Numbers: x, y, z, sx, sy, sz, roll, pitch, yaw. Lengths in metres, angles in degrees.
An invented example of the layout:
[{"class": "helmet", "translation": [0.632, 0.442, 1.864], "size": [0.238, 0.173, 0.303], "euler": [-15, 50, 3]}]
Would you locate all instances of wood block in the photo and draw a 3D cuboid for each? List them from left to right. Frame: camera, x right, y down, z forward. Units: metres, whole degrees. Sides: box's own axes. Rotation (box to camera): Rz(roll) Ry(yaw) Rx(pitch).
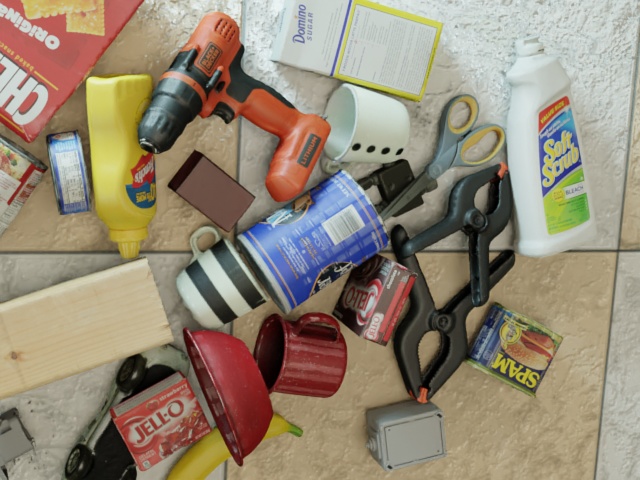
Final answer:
[{"class": "wood block", "translation": [-0.265, 0.092, 1.110], "size": [0.206, 0.090, 0.091], "euler": [-18, 95, -9]}]

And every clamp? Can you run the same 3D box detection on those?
[{"class": "clamp", "translation": [0.150, 0.091, 1.281], "size": [0.164, 0.036, 0.210], "euler": [5, 95, -18]}, {"class": "clamp", "translation": [0.182, -0.010, 1.251], "size": [0.120, 0.039, 0.171], "euler": [43, 74, -16]}]

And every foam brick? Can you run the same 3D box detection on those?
[{"class": "foam brick", "translation": [-0.118, -0.053, 1.162], "size": [0.078, 0.053, 0.051], "euler": [39, 87, -20]}]

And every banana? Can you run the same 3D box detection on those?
[{"class": "banana", "translation": [-0.114, 0.251, 1.228], "size": [0.197, 0.037, 0.069], "euler": [-30, 106, -10]}]

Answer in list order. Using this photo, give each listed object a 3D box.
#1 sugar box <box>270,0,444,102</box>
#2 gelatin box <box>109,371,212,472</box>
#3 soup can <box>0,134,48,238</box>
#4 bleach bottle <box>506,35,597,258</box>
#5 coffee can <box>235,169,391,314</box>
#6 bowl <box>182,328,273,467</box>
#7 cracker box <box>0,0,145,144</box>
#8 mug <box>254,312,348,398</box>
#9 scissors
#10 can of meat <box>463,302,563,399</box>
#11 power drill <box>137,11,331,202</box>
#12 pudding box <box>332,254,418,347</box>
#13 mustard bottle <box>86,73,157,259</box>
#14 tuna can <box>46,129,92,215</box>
[{"class": "sugar box", "translation": [0.041, -0.220, 1.185], "size": [0.176, 0.048, 0.093], "euler": [14, 96, -16]}, {"class": "gelatin box", "translation": [-0.171, 0.195, 1.147], "size": [0.089, 0.030, 0.073], "euler": [-28, 113, -14]}, {"class": "soup can", "translation": [-0.334, -0.051, 1.087], "size": [0.068, 0.069, 0.102], "euler": [34, 90, -20]}, {"class": "bleach bottle", "translation": [0.261, -0.113, 1.262], "size": [0.102, 0.068, 0.251], "euler": [-18, 104, -22]}, {"class": "coffee can", "translation": [-0.008, 0.001, 1.179], "size": [0.140, 0.103, 0.103], "euler": [-33, 108, -8]}, {"class": "bowl", "translation": [-0.093, 0.160, 1.152], "size": [0.055, 0.162, 0.162], "euler": [-22, 106, -14]}, {"class": "cracker box", "translation": [-0.288, -0.229, 1.062], "size": [0.164, 0.072, 0.213], "euler": [39, 87, -16]}, {"class": "mug", "translation": [-0.017, 0.126, 1.203], "size": [0.081, 0.093, 0.117], "euler": [11, 125, -24]}, {"class": "scissors", "translation": [0.129, -0.100, 1.233], "size": [0.201, 0.016, 0.096], "euler": [-26, 100, -22]}, {"class": "can of meat", "translation": [0.237, 0.134, 1.307], "size": [0.102, 0.057, 0.084], "euler": [28, 88, -21]}, {"class": "power drill", "translation": [-0.087, -0.124, 1.125], "size": [0.187, 0.057, 0.184], "euler": [39, 60, -24]}, {"class": "pudding box", "translation": [0.061, 0.063, 1.207], "size": [0.039, 0.114, 0.090], "euler": [24, 92, -16]}, {"class": "mustard bottle", "translation": [-0.203, -0.075, 1.110], "size": [0.058, 0.096, 0.192], "euler": [2, 102, 12]}, {"class": "tuna can", "translation": [-0.258, -0.069, 1.098], "size": [0.033, 0.086, 0.086], "euler": [-10, 103, -14]}]
